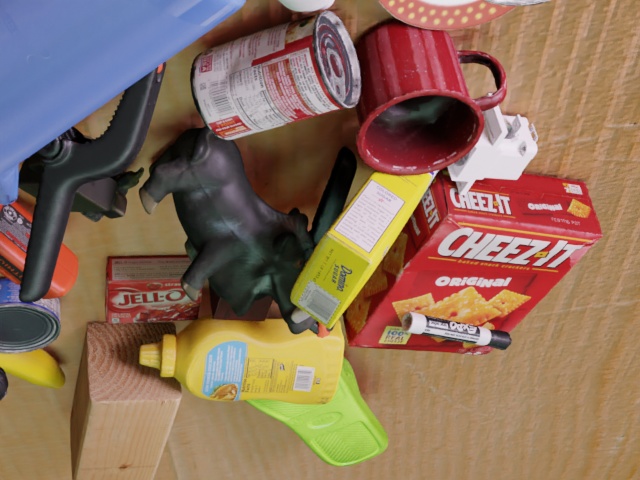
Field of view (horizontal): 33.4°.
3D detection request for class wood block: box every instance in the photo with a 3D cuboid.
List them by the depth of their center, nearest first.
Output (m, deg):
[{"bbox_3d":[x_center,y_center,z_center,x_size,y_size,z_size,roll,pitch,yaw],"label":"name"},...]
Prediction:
[{"bbox_3d":[-0.208,0.177,1.121,0.090,0.090,0.206,2,144,-18],"label":"wood block"}]

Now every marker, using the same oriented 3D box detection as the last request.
[{"bbox_3d":[0.131,0.086,1.005,0.120,0.020,0.020,13,140,-28],"label":"marker"}]

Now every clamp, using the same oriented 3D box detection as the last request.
[{"bbox_3d":[-0.200,-0.076,0.765,0.164,0.036,0.210,46,107,-3],"label":"clamp"},{"bbox_3d":[-0.006,0.001,0.912,0.120,0.039,0.171,-17,117,13],"label":"clamp"}]

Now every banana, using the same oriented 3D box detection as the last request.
[{"bbox_3d":[-0.334,0.111,1.042,0.197,0.037,0.070,14,146,-30],"label":"banana"}]

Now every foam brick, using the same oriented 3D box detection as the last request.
[{"bbox_3d":[-0.069,0.033,0.980,0.053,0.051,0.078,4,143,-18],"label":"foam brick"}]

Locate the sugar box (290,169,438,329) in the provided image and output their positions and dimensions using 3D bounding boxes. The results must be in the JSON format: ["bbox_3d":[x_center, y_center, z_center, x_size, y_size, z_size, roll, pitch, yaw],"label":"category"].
[{"bbox_3d":[0.046,-0.020,0.832,0.048,0.176,0.093,36,139,5],"label":"sugar box"}]

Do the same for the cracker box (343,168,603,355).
[{"bbox_3d":[0.135,0.026,1.001,0.164,0.072,0.214,6,142,-23],"label":"cracker box"}]

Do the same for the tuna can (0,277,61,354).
[{"bbox_3d":[-0.286,0.070,0.996,0.086,0.034,0.086,-6,145,-5],"label":"tuna can"}]

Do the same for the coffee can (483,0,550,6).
[{"bbox_3d":[0.104,-0.214,0.584,0.102,0.140,0.103,-7,146,-5],"label":"coffee can"}]

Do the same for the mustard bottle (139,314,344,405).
[{"bbox_3d":[-0.077,0.114,1.029,0.191,0.058,0.096,3,129,-10],"label":"mustard bottle"}]

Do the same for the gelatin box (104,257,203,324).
[{"bbox_3d":[-0.156,0.047,0.998,0.089,0.030,0.073,-1,145,-13],"label":"gelatin box"}]

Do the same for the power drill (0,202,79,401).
[{"bbox_3d":[-0.296,0.053,0.909,0.188,0.057,0.184,-32,120,24],"label":"power drill"}]

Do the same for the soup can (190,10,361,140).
[{"bbox_3d":[-0.031,-0.113,0.748,0.102,0.068,0.068,-13,147,25],"label":"soup can"}]

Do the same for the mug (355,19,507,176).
[{"bbox_3d":[0.078,-0.110,0.781,0.117,0.081,0.093,-14,145,6],"label":"mug"}]

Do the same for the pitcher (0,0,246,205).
[{"bbox_3d":[-0.174,-0.140,0.650,0.243,0.145,0.149,-28,154,19],"label":"pitcher"}]
